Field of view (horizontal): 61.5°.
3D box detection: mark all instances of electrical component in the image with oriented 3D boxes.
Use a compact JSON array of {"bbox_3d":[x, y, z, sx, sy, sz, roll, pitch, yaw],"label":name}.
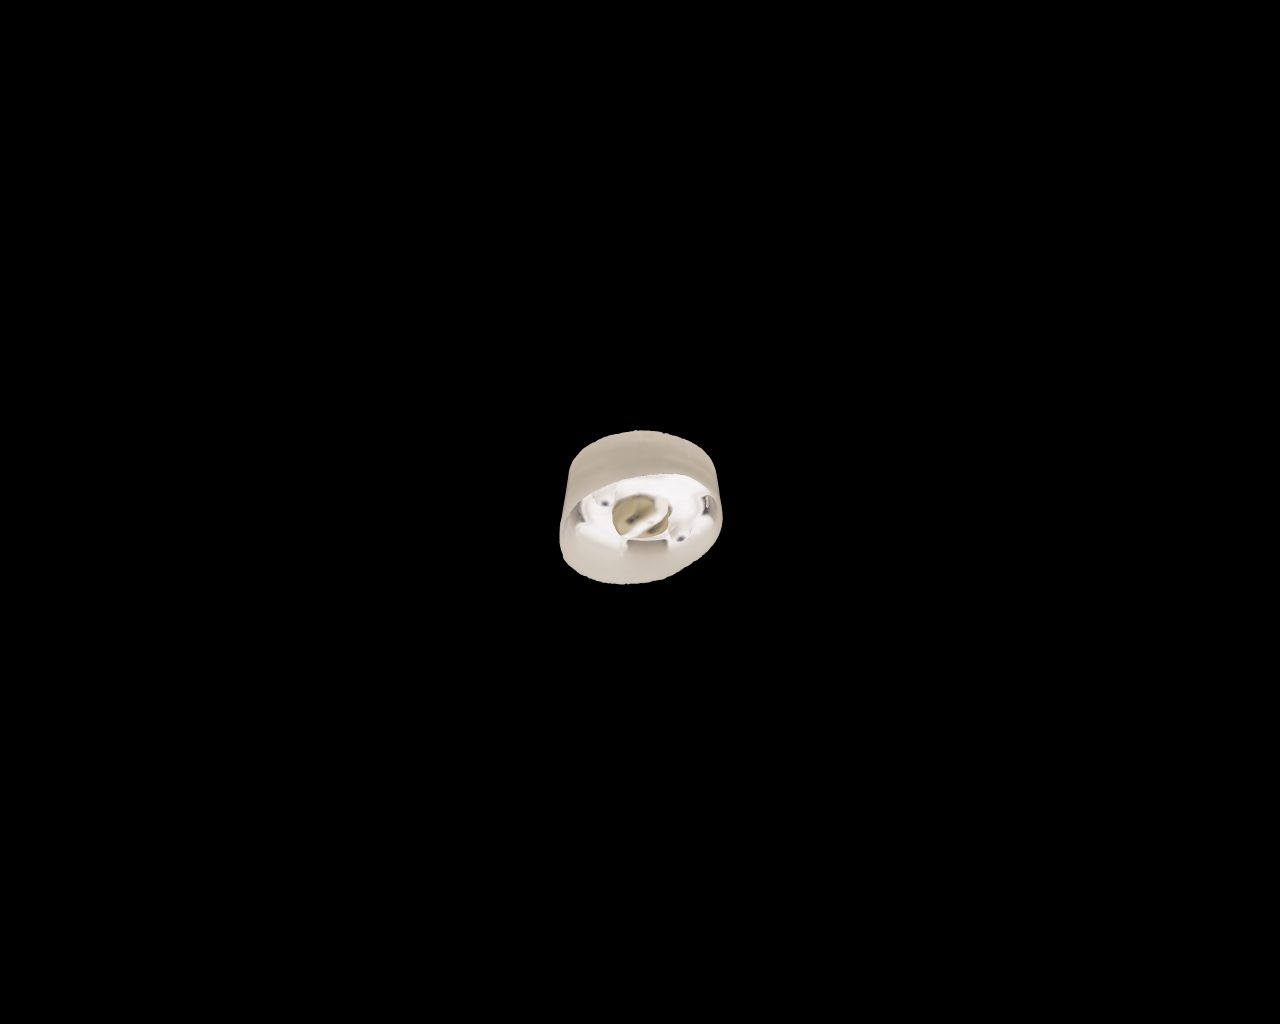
[{"bbox_3d":[0.001,-0.003,0.650,0.099,0.064,0.099,0,-33,0],"label":"electrical component"}]
